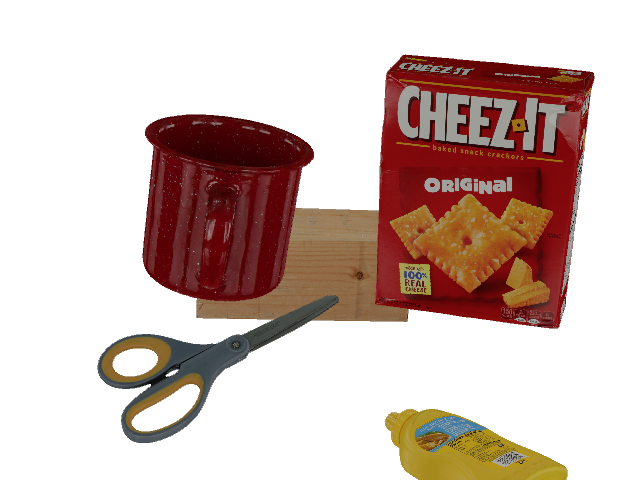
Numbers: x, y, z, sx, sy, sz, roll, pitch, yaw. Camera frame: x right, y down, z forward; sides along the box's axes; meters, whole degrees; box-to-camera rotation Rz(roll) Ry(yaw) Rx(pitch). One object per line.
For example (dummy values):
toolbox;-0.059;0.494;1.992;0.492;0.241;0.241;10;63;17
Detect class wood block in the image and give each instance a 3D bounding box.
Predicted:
wood block;-0.018;0.023;1.056;0.206;0.091;0.090;2;20;-6

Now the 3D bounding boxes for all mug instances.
mug;-0.055;-0.013;0.587;0.093;0.081;0.117;7;22;-8

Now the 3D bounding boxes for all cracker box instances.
cracker box;0.135;-0.040;0.907;0.164;0.214;0.072;8;24;16

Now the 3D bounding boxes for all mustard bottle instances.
mustard bottle;0.133;0.208;1.023;0.096;0.058;0.192;-14;24;-38

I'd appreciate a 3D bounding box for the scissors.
scissors;-0.084;0.076;0.817;0.096;0.016;0.201;35;54;20
